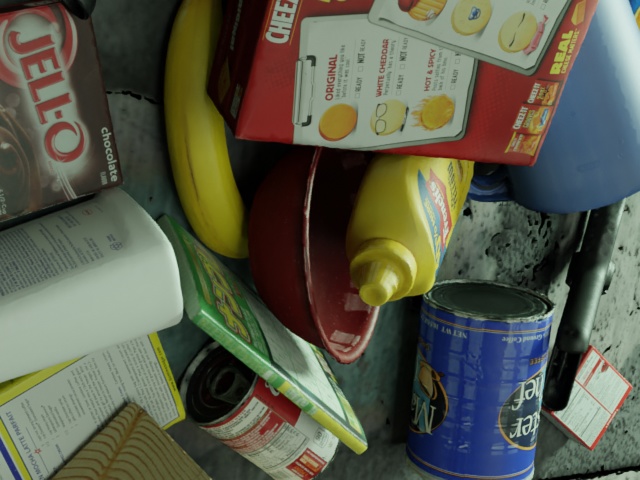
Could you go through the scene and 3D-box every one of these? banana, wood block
[{"bbox_3d":[-0.070,-0.063,0.681,0.069,0.037,0.198,-50,136,-50],"label":"banana"},{"bbox_3d":[-0.082,0.206,0.686,0.090,0.090,0.206,-44,138,-12],"label":"wood block"}]

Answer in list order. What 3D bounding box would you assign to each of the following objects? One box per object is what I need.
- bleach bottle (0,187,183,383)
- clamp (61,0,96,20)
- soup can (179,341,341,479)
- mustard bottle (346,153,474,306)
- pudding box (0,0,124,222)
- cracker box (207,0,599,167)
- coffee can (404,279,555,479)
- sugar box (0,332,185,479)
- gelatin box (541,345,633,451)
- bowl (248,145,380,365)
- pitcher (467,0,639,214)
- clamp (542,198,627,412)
[{"bbox_3d":[-0.207,0.045,0.580,0.250,0.103,0.068,-19,122,-24],"label":"bleach bottle"},{"bbox_3d":[-0.171,-0.185,0.537,0.120,0.039,0.171,-5,102,-39],"label":"clamp"},{"bbox_3d":[-0.039,0.119,0.736,0.068,0.069,0.102,-54,128,-11],"label":"soup can"},{"bbox_3d":[0.058,-0.019,0.712,0.191,0.058,0.096,-62,146,-52],"label":"mustard bottle"},{"bbox_3d":[-0.166,-0.074,0.599,0.089,0.039,0.113,-20,115,-31],"label":"pudding box"},{"bbox_3d":[0.056,-0.137,0.632,0.213,0.072,0.164,3,120,-27],"label":"cracker box"},{"bbox_3d":[0.123,0.111,0.833,0.102,0.103,0.140,-6,107,-36],"label":"coffee can"},{"bbox_3d":[-0.174,0.113,0.648,0.176,0.048,0.093,-29,123,-23],"label":"sugar box"},{"bbox_3d":[0.239,0.141,0.977,0.089,0.030,0.073,40,80,-38],"label":"gelatin box"},{"bbox_3d":[-0.005,0.001,0.707,0.162,0.055,0.162,-1,90,-69],"label":"bowl"},{"bbox_3d":[0.155,-0.145,0.773,0.149,0.145,0.242,-46,123,-32],"label":"pitcher"},{"bbox_3d":[0.223,0.029,0.882,0.164,0.036,0.210,67,40,-70],"label":"clamp"}]
